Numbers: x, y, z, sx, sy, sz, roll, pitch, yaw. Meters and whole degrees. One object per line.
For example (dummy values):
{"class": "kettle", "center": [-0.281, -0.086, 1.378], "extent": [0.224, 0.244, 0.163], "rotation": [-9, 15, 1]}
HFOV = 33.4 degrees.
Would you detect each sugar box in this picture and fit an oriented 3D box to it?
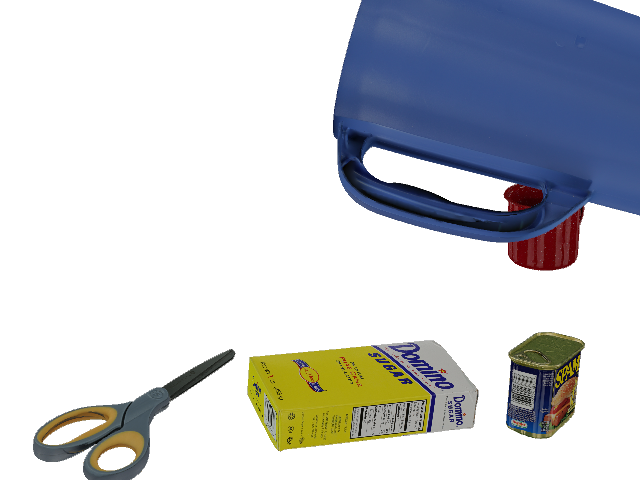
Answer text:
{"class": "sugar box", "center": [0.035, 0.128, 0.906], "extent": [0.176, 0.048, 0.093], "rotation": [-6, 25, -18]}

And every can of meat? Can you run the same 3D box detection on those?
{"class": "can of meat", "center": [0.238, 0.154, 1.137], "extent": [0.058, 0.084, 0.101], "rotation": [12, 18, 32]}

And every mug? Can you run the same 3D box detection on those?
{"class": "mug", "center": [0.269, -0.020, 1.254], "extent": [0.117, 0.081, 0.093], "rotation": [-23, 30, -38]}

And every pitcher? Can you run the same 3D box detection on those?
{"class": "pitcher", "center": [0.132, -0.082, 0.652], "extent": [0.243, 0.149, 0.144], "rotation": [18, 30, 7]}

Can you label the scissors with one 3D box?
{"class": "scissors", "center": [-0.127, 0.140, 0.848], "extent": [0.201, 0.016, 0.096], "rotation": [-17, 35, -35]}
